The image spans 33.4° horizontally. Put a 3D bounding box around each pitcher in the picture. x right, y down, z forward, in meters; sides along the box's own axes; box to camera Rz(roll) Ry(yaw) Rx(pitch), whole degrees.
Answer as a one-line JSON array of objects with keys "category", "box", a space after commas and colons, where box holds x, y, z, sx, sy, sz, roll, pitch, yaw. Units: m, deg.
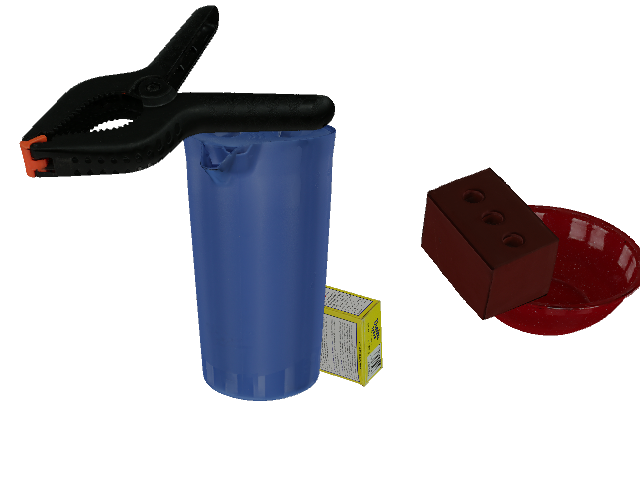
[{"category": "pitcher", "box": [-0.049, 0.011, 0.963, 0.149, 0.243, 0.145, -5, 16, -20]}]

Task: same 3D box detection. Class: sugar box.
[{"category": "sugar box", "box": [-0.019, 0.089, 1.167, 0.176, 0.093, 0.048, 17, 37, 30]}]

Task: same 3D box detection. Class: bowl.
[{"category": "bowl", "box": [0.188, 0.032, 0.902, 0.162, 0.055, 0.162, 1, 32, -1]}]

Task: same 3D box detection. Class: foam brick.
[{"category": "foam brick", "box": [0.108, 0.002, 0.692, 0.053, 0.051, 0.078, -21, 51, -21]}]

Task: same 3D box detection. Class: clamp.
[{"category": "clamp", "box": [-0.106, -0.091, 0.749, 0.209, 0.036, 0.165, -33, 52, -30]}]
